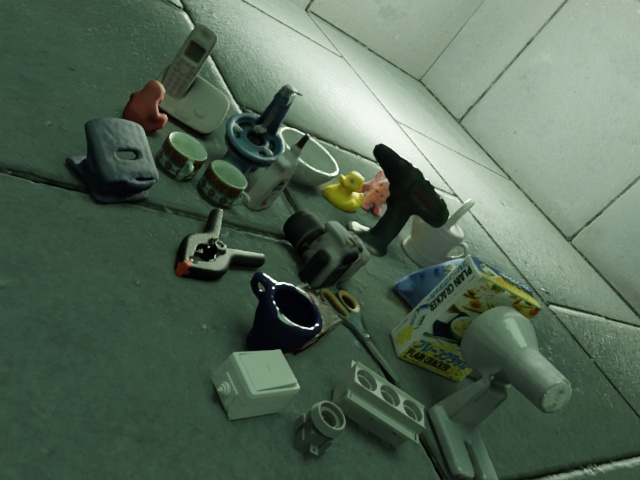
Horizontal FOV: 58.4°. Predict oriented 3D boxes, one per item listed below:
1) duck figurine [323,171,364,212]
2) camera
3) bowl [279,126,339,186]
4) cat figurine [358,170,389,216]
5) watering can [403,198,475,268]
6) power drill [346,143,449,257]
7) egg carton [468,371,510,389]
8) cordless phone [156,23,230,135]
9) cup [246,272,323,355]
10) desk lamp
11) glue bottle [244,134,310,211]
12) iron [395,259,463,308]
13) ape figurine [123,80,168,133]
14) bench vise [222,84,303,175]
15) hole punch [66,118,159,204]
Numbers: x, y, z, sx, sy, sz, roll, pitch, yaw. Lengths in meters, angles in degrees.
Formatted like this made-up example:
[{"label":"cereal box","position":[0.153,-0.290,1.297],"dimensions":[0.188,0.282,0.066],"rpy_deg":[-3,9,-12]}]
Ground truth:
[{"label":"duck figurine","position":[0.070,-0.119,1.341],"dimensions":[0.105,0.086,0.077],"rpy_deg":[18,33,-38]},{"label":"camera","position":[0.010,0.004,1.042],"dimensions":[0.136,0.100,0.144],"rpy_deg":[50,27,20]},{"label":"bowl","position":[-0.045,-0.174,1.286],"dimensions":[0.168,0.074,0.167],"rpy_deg":[31,27,-18]},{"label":"cat figurine","position":[0.156,-0.126,1.431],"dimensions":[0.067,0.117,0.127],"rpy_deg":[25,29,-29]},{"label":"watering can","position":[0.290,-0.031,1.372],"dimensions":[0.173,0.194,0.101],"rpy_deg":[35,26,-9]},{"label":"power drill","position":[0.154,-0.073,1.238],"dimensions":[0.230,0.208,0.075],"rpy_deg":[31,27,-18]},{"label":"egg carton","position":[0.339,0.236,1.153],"dimensions":[0.107,0.069,0.150],"rpy_deg":[41,25,2]},{"label":"cordless phone","position":[-0.232,-0.314,1.128],"dimensions":[0.148,0.185,0.094],"rpy_deg":[31,27,-19]},{"label":"cup","position":[-0.067,0.110,0.774],"dimensions":[0.117,0.095,0.092],"rpy_deg":[45,26,11]},{"label":"desk lamp","position":[0.277,0.238,0.898],"dimensions":[0.118,0.213,0.203],"rpy_deg":[25,29,-28]},{"label":"glue bottle","position":[-0.072,-0.129,1.060],"dimensions":[0.037,0.173,0.078],"rpy_deg":[43,25,7]},{"label":"iron","position":[0.267,0.086,1.212],"dimensions":[0.118,0.141,0.259],"rpy_deg":[49,27,18]},{"label":"ape figurine","position":[-0.306,-0.242,1.020],"dimensions":[0.077,0.092,0.076],"rpy_deg":[46,26,13]},{"label":"bench vise","position":[-0.114,-0.226,1.106],"dimensions":[0.122,0.219,0.207],"rpy_deg":[29,27,-22]},{"label":"hole punch","position":[-0.291,-0.116,0.836],"dimensions":[0.101,0.091,0.109],"rpy_deg":[47,26,15]}]
